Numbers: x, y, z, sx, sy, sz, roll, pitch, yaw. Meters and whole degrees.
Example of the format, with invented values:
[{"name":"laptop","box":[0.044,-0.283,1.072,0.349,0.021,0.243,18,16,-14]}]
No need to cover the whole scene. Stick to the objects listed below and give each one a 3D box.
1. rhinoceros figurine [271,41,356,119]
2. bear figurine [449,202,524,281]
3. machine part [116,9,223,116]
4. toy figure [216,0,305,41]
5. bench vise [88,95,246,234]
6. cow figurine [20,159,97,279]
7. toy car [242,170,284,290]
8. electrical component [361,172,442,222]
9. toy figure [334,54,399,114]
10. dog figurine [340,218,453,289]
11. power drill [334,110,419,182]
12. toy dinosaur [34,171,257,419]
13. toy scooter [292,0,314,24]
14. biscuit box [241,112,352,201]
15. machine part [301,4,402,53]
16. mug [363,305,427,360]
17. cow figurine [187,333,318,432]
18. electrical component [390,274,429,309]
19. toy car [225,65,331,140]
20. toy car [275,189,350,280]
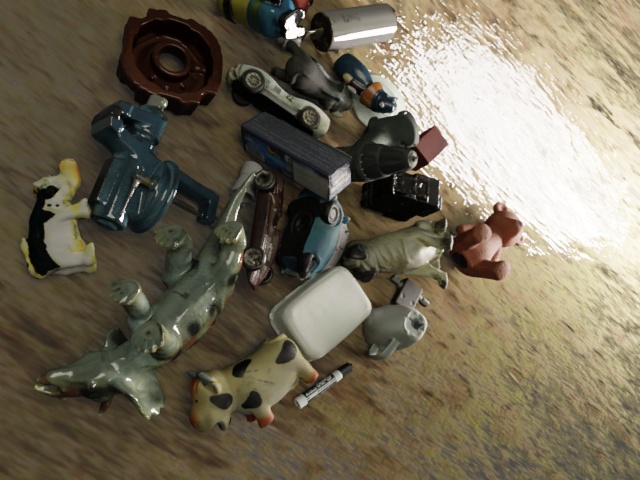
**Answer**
[{"name":"rhinoceros figurine","box":[-0.003,-0.286,0.977,0.073,0.112,0.190,-59,150,10]},{"name":"bear figurine","box":[0.359,-0.003,1.086,0.196,0.132,0.120,-28,93,-24]},{"name":"machine part","box":[-0.249,-0.294,0.897,0.179,0.056,0.179,8,72,-26]},{"name":"toy figure","box":[-0.107,-0.404,0.941,0.089,0.082,0.180,-13,42,-44]},{"name":"bench vise","box":[-0.239,-0.094,0.819,0.240,0.129,0.223,33,50,-40]},{"name":"cow figurine","box":[-0.374,-0.031,0.761,0.098,0.068,0.167,-9,80,-23]},{"name":"toy car","box":[-0.087,-0.018,0.876,0.053,0.089,0.202,3,66,3]},{"name":"electrical component","box":[0.160,-0.081,1.012,0.134,0.115,0.058,15,73,-21]},{"name":"toy figure","box":[0.091,-0.298,1.050,0.064,0.057,0.154,-36,77,-14]},{"name":"dog figurine","box":[0.136,0.014,0.998,0.191,0.172,0.121,4,99,4]},{"name":"power drill","box":[0.104,-0.160,0.959,0.207,0.232,0.085,-49,125,-42]},{"name":"toy dinosaur","box":[-0.194,0.088,0.765,0.131,0.192,0.405,32,56,15]},{"name":"toy scooter","box":[-0.071,-0.504,1.032,0.135,0.075,0.184,-39,91,-30]},{"name":"biscuit box","box":[-0.043,-0.144,0.899,0.203,0.059,0.063,34,58,26]},{"name":"machine part","box":[0.069,-0.426,1.077,0.243,0.079,0.079,-20,86,-30]},{"name":"mug","box":[0.129,0.159,0.937,0.081,0.107,0.109,46,60,-8]},{"name":"cow figurine","box":[-0.112,0.216,0.815,0.195,0.085,0.127,-36,100,-27]},{"name":"electrical component","box":[0.163,0.109,1.015,0.094,0.021,0.063,39,63,-13]},{"name":"toy car","box":[-0.076,-0.243,0.959,0.201,0.073,0.056,31,69,-17]},{"name":"toy car","box":[-0.002,-0.003,0.920,0.103,0.109,0.161,25,77,-40]}]
